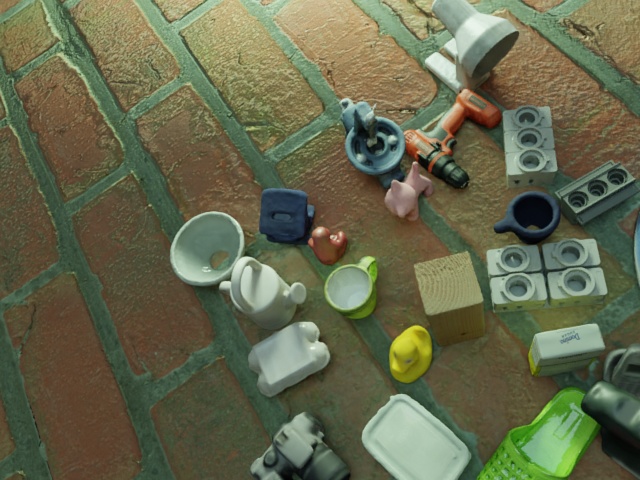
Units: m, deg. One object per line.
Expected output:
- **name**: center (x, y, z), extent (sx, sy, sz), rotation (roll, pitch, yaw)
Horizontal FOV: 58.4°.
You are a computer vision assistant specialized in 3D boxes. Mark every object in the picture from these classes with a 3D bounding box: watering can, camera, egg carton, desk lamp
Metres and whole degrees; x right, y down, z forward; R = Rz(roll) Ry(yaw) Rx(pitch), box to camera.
- **watering can**: center (-0.111, 0.095, 1.084), extent (0.172, 0.194, 0.101), rotation (-16, 63, 9)
- **camera**: center (-0.028, 0.389, 0.980), extent (0.136, 0.101, 0.143), rotation (37, 80, 27)
- **egg carton**: center (-0.059, 0.223, 1.082), extent (0.150, 0.069, 0.107), rotation (-30, 62, 1)
- **desk lamp**: center (0.301, -0.399, 1.177), extent (0.118, 0.214, 0.202), rotation (-38, 62, -3)

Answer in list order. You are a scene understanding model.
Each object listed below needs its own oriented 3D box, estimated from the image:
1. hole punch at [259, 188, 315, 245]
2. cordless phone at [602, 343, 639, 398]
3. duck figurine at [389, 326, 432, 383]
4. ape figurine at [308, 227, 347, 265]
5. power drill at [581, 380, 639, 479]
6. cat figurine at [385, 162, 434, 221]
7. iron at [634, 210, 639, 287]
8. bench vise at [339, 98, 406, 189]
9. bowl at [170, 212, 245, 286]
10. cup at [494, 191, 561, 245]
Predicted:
- **hole punch**: center (-0.071, -0.048, 1.195), extent (0.108, 0.091, 0.101), rotation (5, 68, 18)
- **cordless phone**: center (0.513, 0.203, 0.860), extent (0.147, 0.185, 0.094), rotation (2, 67, 17)
- **duck figurine**: center (0.158, 0.198, 1.021), extent (0.077, 0.086, 0.105), rotation (21, 74, 24)
- **ape figurine**: center (0.011, 0.004, 1.148), extent (0.077, 0.092, 0.076), rotation (7, 69, 19)
- **power drill**: center (0.481, 0.295, 0.814), extent (0.229, 0.209, 0.076), rotation (35, 80, 27)
- **cat figurine**: center (0.170, -0.094, 1.132), extent (0.067, 0.118, 0.128), rotation (21, 74, 24)
- **iron**: center (0.596, 0.001, 0.952), extent (0.118, 0.142, 0.258), rotation (-7, 65, 13)
- **bench vise**: center (0.082, -0.218, 1.155), extent (0.121, 0.220, 0.206), rotation (-46, 62, -7)
- **bowl**: center (-0.227, 0.029, 1.215), extent (0.167, 0.075, 0.167), rotation (-6, 65, 13)
- **cup**: center (0.377, -0.025, 1.054), extent (0.117, 0.095, 0.091), rotation (-21, 62, 6)
